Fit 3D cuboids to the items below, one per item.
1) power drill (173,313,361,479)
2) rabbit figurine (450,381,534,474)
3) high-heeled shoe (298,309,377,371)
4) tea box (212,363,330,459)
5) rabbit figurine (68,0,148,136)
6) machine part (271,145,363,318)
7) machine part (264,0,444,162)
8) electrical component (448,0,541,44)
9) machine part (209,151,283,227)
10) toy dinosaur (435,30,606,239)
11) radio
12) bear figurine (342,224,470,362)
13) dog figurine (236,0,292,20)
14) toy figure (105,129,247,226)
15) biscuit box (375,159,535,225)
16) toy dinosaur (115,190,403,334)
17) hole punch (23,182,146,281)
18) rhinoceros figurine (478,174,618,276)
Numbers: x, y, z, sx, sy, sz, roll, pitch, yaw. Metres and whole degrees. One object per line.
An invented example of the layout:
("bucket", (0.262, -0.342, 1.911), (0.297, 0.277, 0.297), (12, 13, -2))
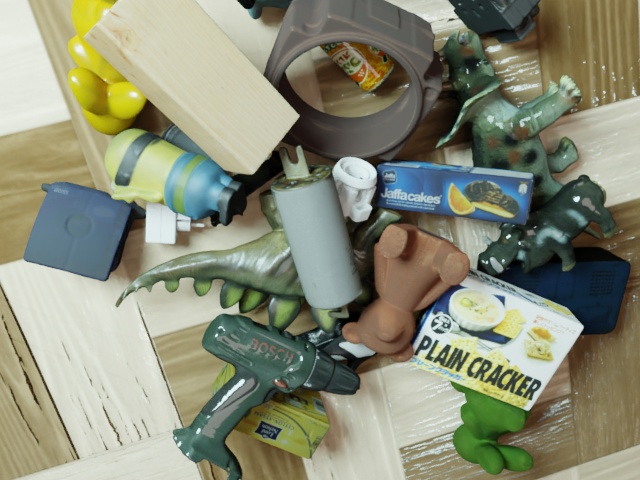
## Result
("power drill", (-0.080, 0.219, 0.726), (0.232, 0.086, 0.207), (35, 91, -17))
("rabbit figurine", (0.286, 0.312, 0.894), (0.121, 0.159, 0.170), (2, 121, -21))
("high-heeled shoe", (-0.021, 0.142, 0.815), (0.249, 0.086, 0.145), (20, 97, -19))
("tea box", (-0.078, 0.254, 0.825), (0.169, 0.098, 0.068), (28, 98, -15))
("rabbit figurine", (-0.243, -0.201, 0.651), (0.122, 0.162, 0.173), (8, 122, -25))
("machine part", (-0.001, -0.002, 0.667), (0.079, 0.079, 0.243), (-18, 114, -5))
("machine part", (0.034, -0.194, 0.670), (0.201, 0.087, 0.201), (17, 142, -15))
("electrical component", (0.223, -0.320, 0.706), (0.134, 0.115, 0.058), (40, 97, -16))
("machine part", (-0.101, -0.075, 0.736), (0.139, 0.084, 0.039), (-32, 133, -11))
("toy dinosaur", (0.288, -0.109, 0.784), (0.192, 0.131, 0.404), (-24, 117, 15))
("radio", (0.372, 0.085, 0.873), (0.230, 0.073, 0.131), (-1, 107, -8))
("bear figurine", (0.105, 0.079, 0.718), (0.120, 0.132, 0.195), (26, 100, 6))
("dog figurine", (0.001, -0.347, 0.630), (0.219, 0.191, 0.108), (-11, 96, 8))
("toy figure", (-0.181, -0.080, 0.674), (0.180, 0.082, 0.089), (18, 101, 12))
("biscuit box", (0.178, -0.067, 0.723), (0.203, 0.059, 0.062), (9, 107, 21))
("toy dinosaur", (-0.041, 0.034, 0.764), (0.471, 0.105, 0.198), (2, 105, -12))
("hole punch", (-0.316, -0.011, 0.713), (0.142, 0.092, 0.115), (17, 98, -11))
("rhinoceros figurine", (0.312, -0.009, 0.751), (0.112, 0.073, 0.190), (30, 126, -24))
